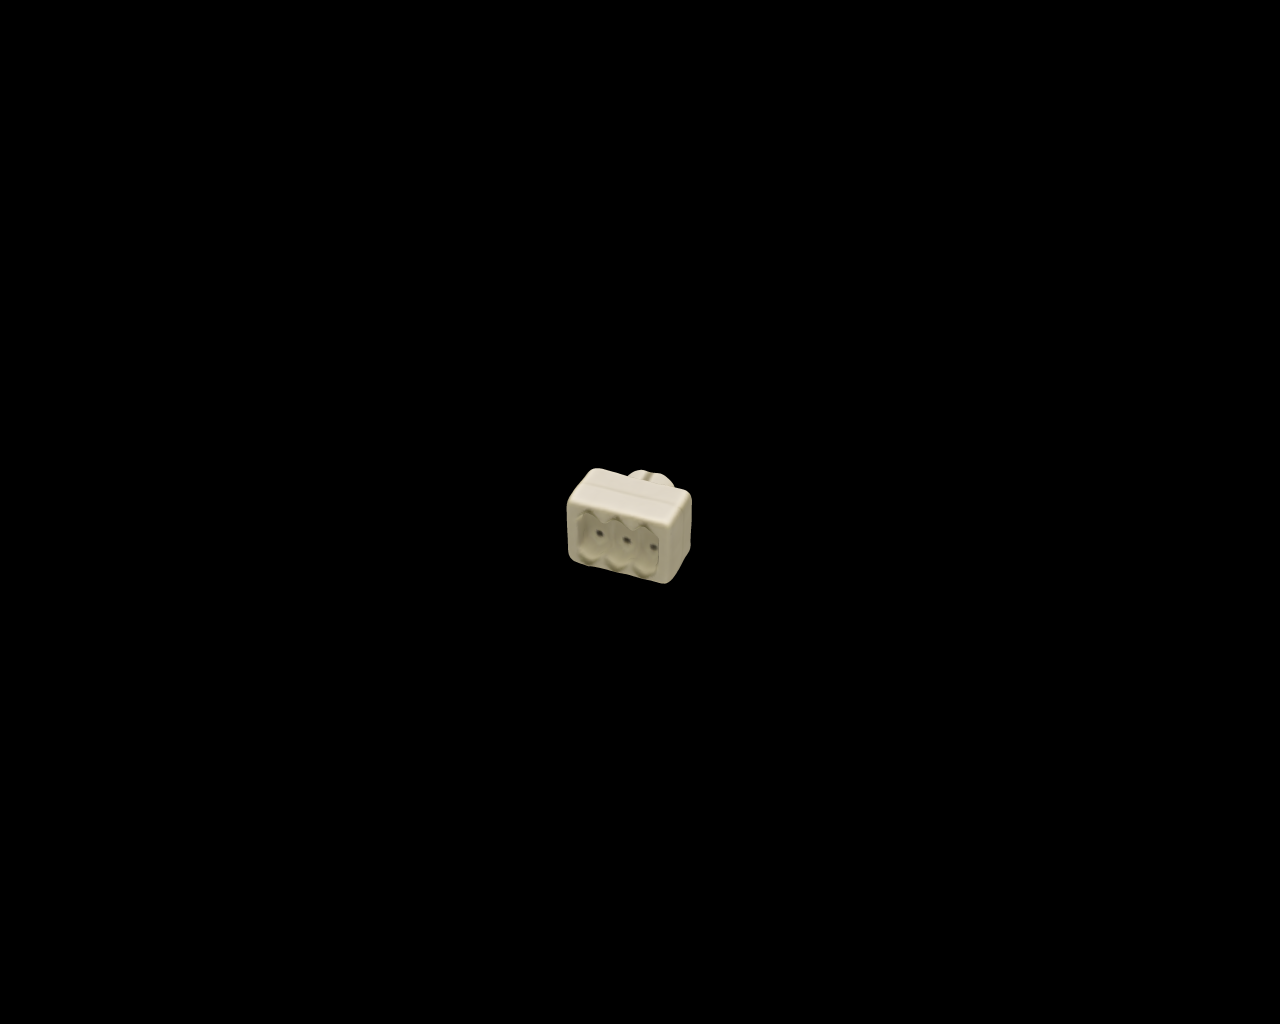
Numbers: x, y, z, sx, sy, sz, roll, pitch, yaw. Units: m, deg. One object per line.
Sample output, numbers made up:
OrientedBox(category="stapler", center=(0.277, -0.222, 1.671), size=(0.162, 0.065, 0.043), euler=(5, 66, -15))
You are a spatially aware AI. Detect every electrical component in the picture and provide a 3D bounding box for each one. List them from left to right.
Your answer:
OrientedBox(category="electrical component", center=(0.001, -0.003, 0.650), size=(0.066, 0.047, 0.077), euler=(14, 40, 17))
